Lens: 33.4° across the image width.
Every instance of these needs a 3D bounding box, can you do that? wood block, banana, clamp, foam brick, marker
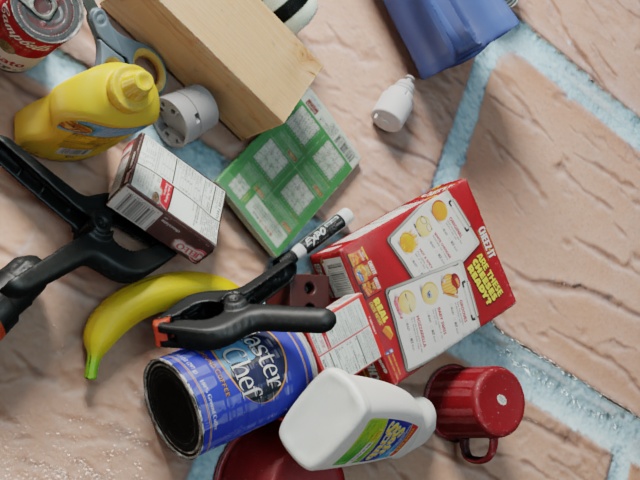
[{"bbox_3d":[-0.110,-0.211,1.100,0.206,0.090,0.090,43,61,-22],"label":"wood block"},{"bbox_3d":[-0.158,0.067,1.054,0.197,0.037,0.069,-24,114,-33],"label":"banana"},{"bbox_3d":[-0.221,-0.017,1.006,0.209,0.036,0.164,6,58,-47],"label":"clamp"},{"bbox_3d":[-0.079,0.065,1.040,0.171,0.120,0.039,-7,113,-11],"label":"clamp"},{"bbox_3d":[-0.024,0.076,1.133,0.052,0.051,0.078,4,79,-34],"label":"foam brick"},{"bbox_3d":[-0.008,0.001,1.176,0.120,0.020,0.020,-37,103,-34],"label":"marker"}]

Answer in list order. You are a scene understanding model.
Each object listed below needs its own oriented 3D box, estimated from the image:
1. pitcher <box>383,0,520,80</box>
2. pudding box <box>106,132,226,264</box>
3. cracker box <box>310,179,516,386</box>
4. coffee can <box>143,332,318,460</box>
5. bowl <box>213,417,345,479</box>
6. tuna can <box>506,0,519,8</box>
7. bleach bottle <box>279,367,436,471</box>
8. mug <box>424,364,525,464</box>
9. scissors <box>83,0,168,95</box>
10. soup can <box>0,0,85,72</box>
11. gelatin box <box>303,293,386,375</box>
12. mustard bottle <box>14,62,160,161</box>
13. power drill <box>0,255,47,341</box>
[{"bbox_3d":[0.121,-0.320,1.249,0.144,0.149,0.243,-36,99,-30],"label":"pitcher"},{"bbox_3d":[-0.149,-0.041,1.054,0.113,0.039,0.090,38,32,-25],"label":"pudding box"},{"bbox_3d":[0.108,0.047,1.218,0.213,0.072,0.164,-29,100,-36],"label":"cracker box"},{"bbox_3d":[-0.087,0.141,1.047,0.140,0.103,0.103,-20,93,-35],"label":"coffee can"},{"bbox_3d":[-0.028,0.260,1.096,0.161,0.055,0.162,6,79,-34],"label":"bowl"},{"bbox_3d":[0.219,-0.335,1.382,0.086,0.034,0.086,7,78,-34],"label":"tuna can"},{"bbox_3d":[0.062,0.188,1.117,0.068,0.103,0.250,47,17,28],"label":"bleach bottle"},{"bbox_3d":[0.182,0.200,1.235,0.093,0.082,0.117,8,78,-34],"label":"mug"},{"bbox_3d":[-0.203,-0.214,1.054,0.096,0.016,0.202,-25,112,-44],"label":"scissors"},{"bbox_3d":[-0.268,-0.199,0.981,0.068,0.102,0.068,7,78,-34],"label":"soup can"},{"bbox_3d":[0.018,0.106,1.106,0.089,0.030,0.073,-28,101,-37],"label":"gelatin box"},{"bbox_3d":[-0.199,-0.117,0.959,0.096,0.192,0.058,2,81,-35],"label":"mustard bottle"},{"bbox_3d":[-0.347,0.027,0.916,0.187,0.057,0.184,51,55,-15],"label":"power drill"}]
